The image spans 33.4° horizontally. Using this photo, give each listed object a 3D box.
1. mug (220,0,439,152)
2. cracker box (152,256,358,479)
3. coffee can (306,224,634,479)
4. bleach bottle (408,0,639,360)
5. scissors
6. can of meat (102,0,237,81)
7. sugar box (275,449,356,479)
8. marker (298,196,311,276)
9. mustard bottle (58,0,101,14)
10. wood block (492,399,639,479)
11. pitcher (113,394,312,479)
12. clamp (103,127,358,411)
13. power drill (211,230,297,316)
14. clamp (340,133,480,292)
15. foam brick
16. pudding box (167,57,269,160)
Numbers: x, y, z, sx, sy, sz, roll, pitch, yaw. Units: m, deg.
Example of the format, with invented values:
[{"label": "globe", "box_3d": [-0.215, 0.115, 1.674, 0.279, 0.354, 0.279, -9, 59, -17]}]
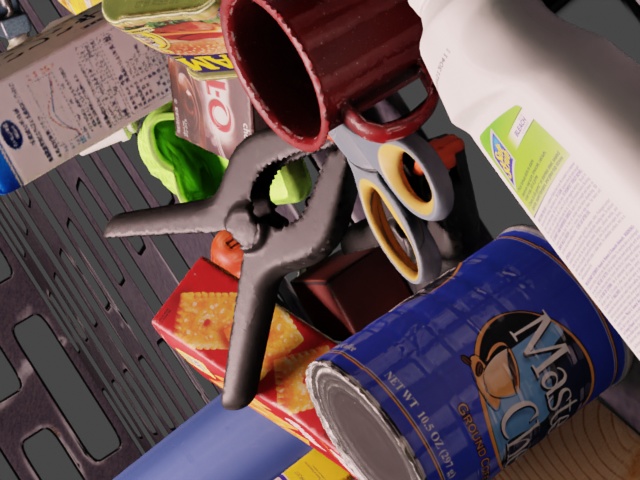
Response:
[{"label": "mug", "box_3d": [0.014, -0.097, 0.552, 0.117, 0.081, 0.093, 48, 158, 26]}, {"label": "cracker box", "box_3d": [-0.006, 0.117, 0.804, 0.214, 0.072, 0.164, 32, 168, 22]}, {"label": "coffee can", "box_3d": [0.078, 0.070, 0.563, 0.103, 0.140, 0.103, 47, 158, 26]}, {"label": "bleach bottle", "box_3d": [0.119, -0.032, 0.438, 0.251, 0.068, 0.103, 53, 159, 18]}, {"label": "scissors", "box_3d": [0.020, -0.070, 0.605, 0.202, 0.016, 0.096, 62, 155, 14]}, {"label": "can of meat", "box_3d": [-0.064, -0.136, 0.620, 0.102, 0.057, 0.083, 2, 167, 35]}, {"label": "sugar box", "box_3d": [0.000, 0.213, 0.898, 0.048, 0.176, 0.093, 46, 158, 28]}, {"label": "marker", "box_3d": [-0.005, 0.001, 0.831, 0.020, 0.020, 0.121, 49, 158, 22]}, {"label": "mustard bottle", "box_3d": [-0.195, -0.227, 0.880, 0.192, 0.058, 0.096, 37, 151, 43]}, {"label": "wood block", "box_3d": [0.155, 0.201, 0.651, 0.090, 0.090, 0.206, 44, 155, 32]}, {"label": "pitcher", "box_3d": [-0.108, 0.249, 1.102, 0.145, 0.242, 0.149, 56, 166, -2]}, {"label": "clamp", "box_3d": [-0.039, 0.003, 0.699, 0.210, 0.036, 0.164, -38, 78, 27]}, {"label": "power drill", "box_3d": [-0.042, 0.097, 0.998, 0.188, 0.057, 0.184, 49, 158, 23]}, {"label": "clamp", "box_3d": [0.054, -0.008, 0.655, 0.120, 0.039, 0.171, 40, 147, 31]}, {"label": "foam brick", "box_3d": [0.023, 0.038, 0.773, 0.051, 0.053, 0.078, 61, 161, -8]}, {"label": "pudding box", "box_3d": [-0.064, -0.113, 0.728, 0.090, 0.039, 0.113, 28, 135, 40]}]
